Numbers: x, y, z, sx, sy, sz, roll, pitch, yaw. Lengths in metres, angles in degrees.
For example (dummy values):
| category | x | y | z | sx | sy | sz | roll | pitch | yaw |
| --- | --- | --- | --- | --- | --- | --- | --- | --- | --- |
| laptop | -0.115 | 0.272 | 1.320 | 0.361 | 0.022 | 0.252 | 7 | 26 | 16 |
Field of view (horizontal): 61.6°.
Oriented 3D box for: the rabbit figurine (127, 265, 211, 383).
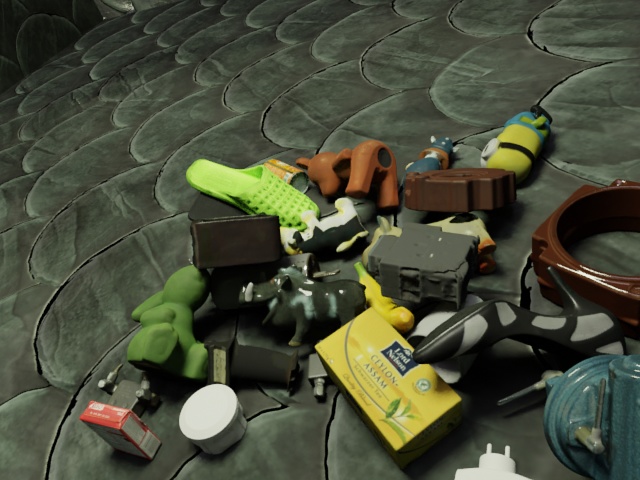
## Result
| category | x | y | z | sx | sy | sz | roll | pitch | yaw |
| --- | --- | --- | --- | --- | --- | --- | --- | --- | --- |
| rabbit figurine | -0.219 | 0.124 | 0.836 | 0.159 | 0.121 | 0.170 | -16 | 50 | 50 |

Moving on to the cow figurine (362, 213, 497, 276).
| category | x | y | z | sx | sy | sz | roll | pitch | yaw |
| --- | --- | --- | --- | --- | --- | --- | --- | --- | --- |
| cow figurine | 0.159 | 0.009 | 0.827 | 0.195 | 0.085 | 0.127 | -17 | 44 | 10 |

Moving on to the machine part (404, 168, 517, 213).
| category | x | y | z | sx | sy | sz | roll | pitch | yaw |
| --- | --- | --- | --- | --- | --- | --- | --- | --- | --- |
| machine part | 0.227 | -0.084 | 0.871 | 0.179 | 0.056 | 0.179 | -3 | 12 | 1 |

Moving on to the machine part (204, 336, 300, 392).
| category | x | y | z | sx | sy | sz | roll | pitch | yaw |
| --- | --- | --- | --- | --- | --- | --- | --- | --- | --- |
| machine part | -0.097 | 0.180 | 0.758 | 0.139 | 0.084 | 0.039 | 1 | 7 | 13 |

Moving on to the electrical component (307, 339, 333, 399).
| category | x | y | z | sx | sy | sz | roll | pitch | yaw |
| --- | --- | --- | --- | --- | --- | --- | --- | --- | --- |
| electrical component | 0.016 | 0.176 | 0.743 | 0.063 | 0.021 | 0.094 | -10 | 39 | 13 |

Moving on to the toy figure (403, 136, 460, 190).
| category | x | y | z | sx | sy | sz | roll | pitch | yaw |
| --- | --- | --- | --- | --- | --- | --- | --- | --- | --- |
| toy figure | 0.205 | -0.140 | 1.004 | 0.154 | 0.064 | 0.058 | -48 | 7 | -36 |

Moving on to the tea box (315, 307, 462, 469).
| category | x | y | z | sx | sy | sz | roll | pitch | yaw |
| --- | --- | --- | --- | --- | --- | --- | --- | --- | --- |
| tea box | 0.081 | 0.175 | 0.658 | 0.098 | 0.068 | 0.170 | -34 | 48 | -15 |

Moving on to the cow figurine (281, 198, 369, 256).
| category | x | y | z | sx | sy | sz | roll | pitch | yaw |
| --- | --- | --- | --- | --- | --- | --- | --- | --- | --- |
| cow figurine | -0.002 | -0.001 | 0.931 | 0.167 | 0.068 | 0.098 | -21 | 44 | 2 |

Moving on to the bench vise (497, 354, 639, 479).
| category | x | y | z | sx | sy | sz | roll | pitch | yaw |
| --- | --- | --- | --- | --- | --- | --- | --- | --- | --- |
| bench vise | 0.272 | 0.198 | 0.506 | 0.129 | 0.223 | 0.241 | -15 | 8 | 0 |

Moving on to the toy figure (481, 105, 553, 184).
| category | x | y | z | sx | sy | sz | roll | pitch | yaw |
| --- | --- | --- | --- | --- | --- | --- | --- | --- | --- |
| toy figure | 0.356 | -0.169 | 0.952 | 0.089 | 0.082 | 0.180 | 21 | 52 | 43 |

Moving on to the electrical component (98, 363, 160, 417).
| category | x | y | z | sx | sy | sz | roll | pitch | yaw |
| --- | --- | --- | --- | --- | --- | --- | --- | --- | --- |
| electrical component | -0.290 | 0.232 | 0.797 | 0.102 | 0.045 | 0.078 | 9 | 48 | 32 |

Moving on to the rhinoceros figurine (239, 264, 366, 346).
| category | x | y | z | sx | sy | sz | roll | pitch | yaw |
| --- | --- | --- | --- | --- | --- | --- | --- | --- | --- |
| rhinoceros figurine | -0.026 | 0.091 | 0.778 | 0.191 | 0.112 | 0.073 | 0 | 17 | 18 |

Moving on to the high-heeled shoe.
| category | x | y | z | sx | sy | sz | roll | pitch | yaw |
| --- | --- | --- | --- | --- | --- | --- | --- | --- | --- |
| high-heeled shoe | 0.233 | 0.128 | 0.613 | 0.249 | 0.086 | 0.145 | -25 | 79 | -16 |

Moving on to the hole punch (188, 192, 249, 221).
| category | x | y | z | sx | sy | sz | roll | pitch | yaw |
| --- | --- | --- | --- | --- | --- | --- | --- | --- | --- |
| hole punch | -0.189 | -0.035 | 1.054 | 0.116 | 0.092 | 0.142 | 16 | 43 | 4 |

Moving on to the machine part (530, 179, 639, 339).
| category | x | y | z | sx | sy | sz | roll | pitch | yaw |
| --- | --- | --- | --- | --- | --- | --- | --- | --- | --- |
| machine part | 0.403 | 0.014 | 0.706 | 0.201 | 0.087 | 0.202 | -38 | 40 | -20 |

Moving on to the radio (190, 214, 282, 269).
| category | x | y | z | sx | sy | sz | roll | pitch | yaw |
| --- | --- | --- | --- | --- | --- | --- | --- | --- | --- |
| radio | -0.141 | -0.003 | 0.867 | 0.131 | 0.073 | 0.230 | -5 | 3 | -12 |

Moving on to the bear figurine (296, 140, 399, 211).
| category | x | y | z | sx | sy | sz | roll | pitch | yaw |
| --- | --- | --- | --- | --- | --- | --- | --- | --- | --- |
| bear figurine | 0.046 | -0.116 | 1.013 | 0.196 | 0.120 | 0.132 | -11 | 67 | 44 |

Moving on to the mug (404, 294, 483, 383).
| category | x | y | z | sx | sy | sz | roll | pitch | yaw |
| --- | --- | --- | --- | --- | --- | --- | --- | --- | --- |
| mug | 0.167 | 0.122 | 0.704 | 0.107 | 0.080 | 0.110 | -39 | 13 | -31 |

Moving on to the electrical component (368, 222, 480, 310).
| category | x | y | z | sx | sy | sz | roll | pitch | yaw |
| --- | --- | --- | --- | --- | --- | --- | --- | --- | --- |
| electrical component | 0.134 | 0.030 | 0.707 | 0.134 | 0.058 | 0.115 | 8 | 31 | 23 |

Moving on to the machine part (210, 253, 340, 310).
| category | x | y | z | sx | sy | sz | roll | pitch | yaw |
| --- | --- | --- | --- | --- | --- | --- | --- | --- | --- |
| machine part | -0.087 | 0.068 | 0.874 | 0.243 | 0.079 | 0.079 | -7 | 40 | 16 |
